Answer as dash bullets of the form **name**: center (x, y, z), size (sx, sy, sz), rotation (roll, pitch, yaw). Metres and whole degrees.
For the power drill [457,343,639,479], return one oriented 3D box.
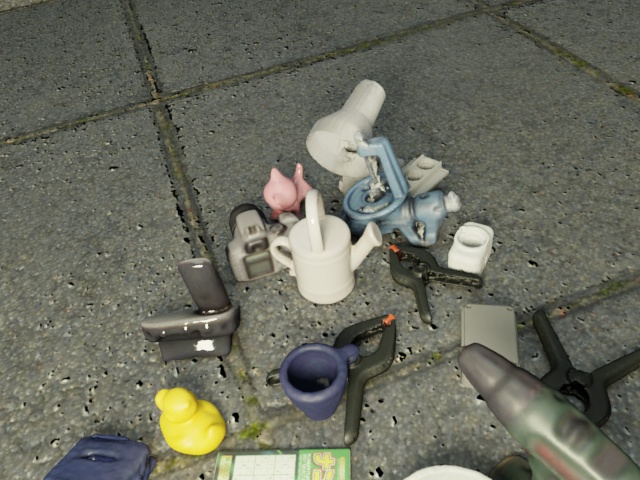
- **power drill**: center (0.239, 0.237, 0.625), size (0.076, 0.209, 0.228), rotation (-36, 50, -26)

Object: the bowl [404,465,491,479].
- **bowl**: center (0.145, 0.342, 0.627), size (0.167, 0.075, 0.167), rotation (-4, 44, 4)

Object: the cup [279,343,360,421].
- **cup**: center (0.006, 0.196, 0.786), size (0.118, 0.095, 0.091), rotation (-29, 47, -20)

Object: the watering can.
- **watering can**: center (0.008, 0.002, 0.917), size (0.173, 0.194, 0.100), rotation (-17, 44, -9)

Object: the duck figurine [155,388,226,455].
- **duck figurine**: center (-0.180, 0.237, 0.777), size (0.104, 0.086, 0.078), rotation (19, 50, 26)

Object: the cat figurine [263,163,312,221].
- **cat figurine**: center (-0.062, -0.093, 1.083), size (0.067, 0.118, 0.128), rotation (16, 49, 24)

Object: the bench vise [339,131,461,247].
- **bench vise**: center (0.131, -0.095, 0.981), size (0.207, 0.220, 0.121), rotation (-8, 43, 0)

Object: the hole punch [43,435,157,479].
- **hole punch**: center (-0.279, 0.294, 0.729), size (0.108, 0.091, 0.101), rotation (2, 44, 11)

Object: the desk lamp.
- **desk lamp**: center (0.072, -0.177, 1.081), size (0.117, 0.214, 0.203), rotation (17, 49, 24)

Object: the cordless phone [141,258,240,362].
- **cordless phone**: center (-0.203, 0.092, 0.860), size (0.147, 0.185, 0.094), rotation (-10, 43, -1)

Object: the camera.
- **camera**: center (-0.105, -0.016, 1.021), size (0.143, 0.101, 0.136), rotation (-17, 44, -9)
